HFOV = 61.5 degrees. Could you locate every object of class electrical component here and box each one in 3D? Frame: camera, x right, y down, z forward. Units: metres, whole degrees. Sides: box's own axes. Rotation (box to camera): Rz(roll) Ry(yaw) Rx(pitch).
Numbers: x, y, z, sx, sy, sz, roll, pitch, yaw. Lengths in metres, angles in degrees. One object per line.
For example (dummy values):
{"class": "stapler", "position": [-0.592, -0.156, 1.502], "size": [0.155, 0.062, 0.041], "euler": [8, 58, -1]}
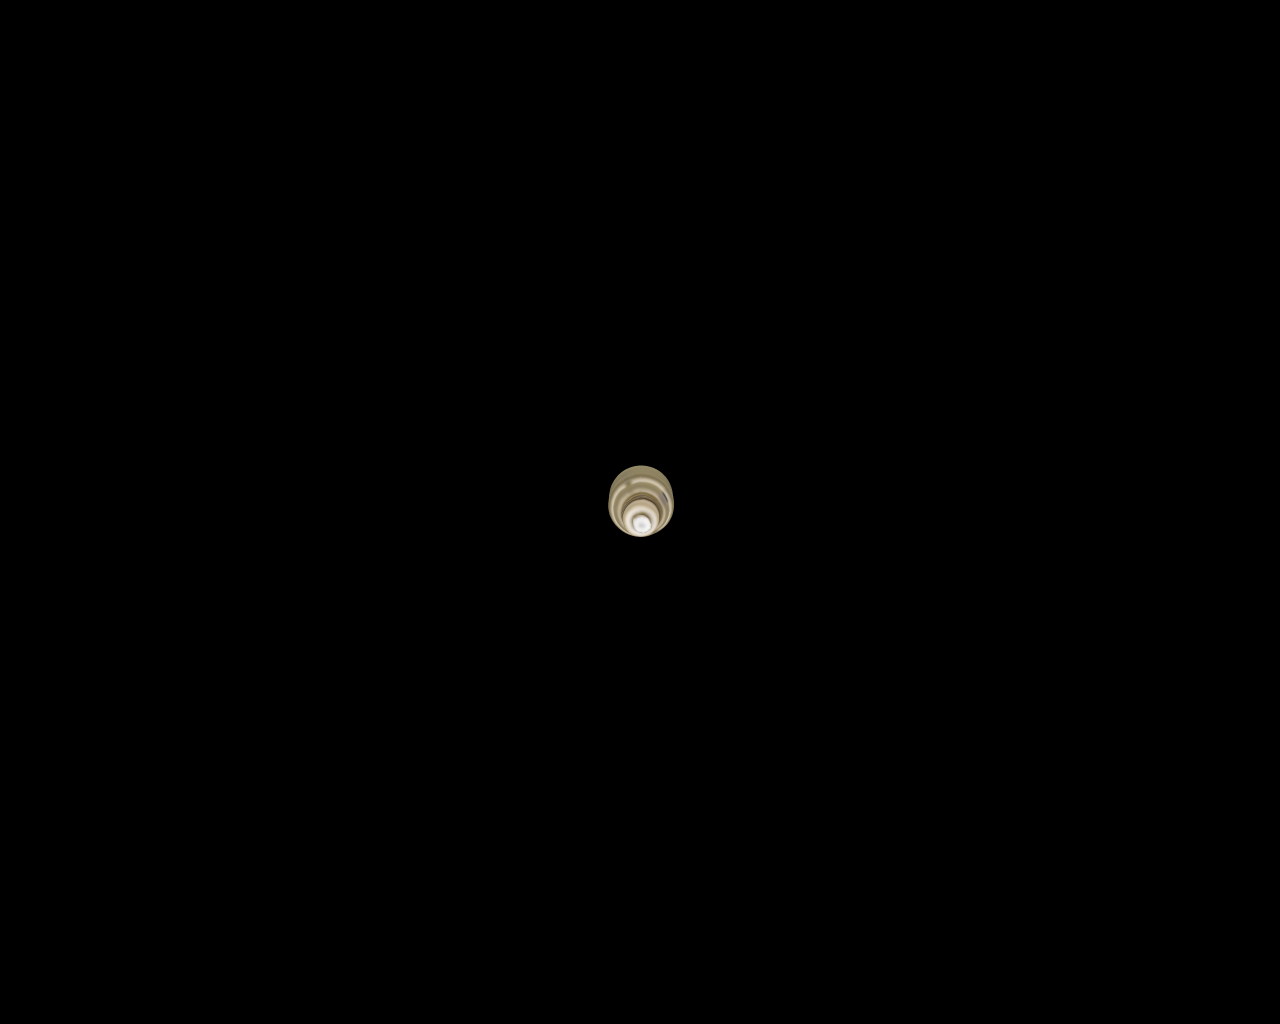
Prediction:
{"class": "electrical component", "position": [0.001, -0.003, 0.650], "size": [0.040, 0.040, 0.078], "euler": [0, 16, 0]}
